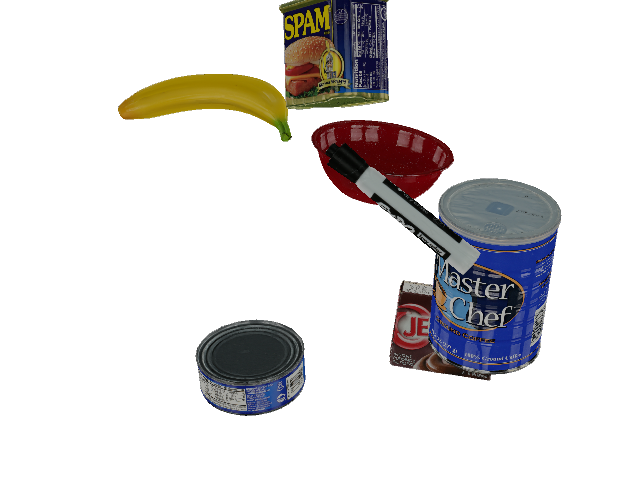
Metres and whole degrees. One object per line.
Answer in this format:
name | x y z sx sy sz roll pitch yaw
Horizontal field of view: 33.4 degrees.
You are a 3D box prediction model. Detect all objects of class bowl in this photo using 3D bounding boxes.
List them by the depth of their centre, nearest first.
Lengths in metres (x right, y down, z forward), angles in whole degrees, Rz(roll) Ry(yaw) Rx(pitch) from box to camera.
bowl | 0.066 -0.083 1.209 0.162 0.055 0.162 7 27 -3

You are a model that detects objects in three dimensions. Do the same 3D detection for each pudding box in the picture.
pudding box | 0.136 0.097 1.158 0.113 0.090 0.039 8 23 4

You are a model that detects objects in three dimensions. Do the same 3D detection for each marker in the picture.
marker | 0.052 -0.023 0.700 0.121 0.020 0.020 39 1 2

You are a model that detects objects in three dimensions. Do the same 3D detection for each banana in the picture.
banana | -0.114 -0.147 1.118 0.198 0.037 0.069 8 46 19

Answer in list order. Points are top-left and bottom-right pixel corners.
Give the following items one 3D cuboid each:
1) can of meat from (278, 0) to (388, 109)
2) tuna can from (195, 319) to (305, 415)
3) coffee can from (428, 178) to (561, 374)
can of meat | 0.011 -0.149 0.849 0.057 0.084 0.102 -4 4 -32
tuna can | -0.055 0.100 0.846 0.086 0.034 0.086 -3 30 1
coffee can | 0.150 0.031 0.934 0.103 0.140 0.103 1 32 -1
